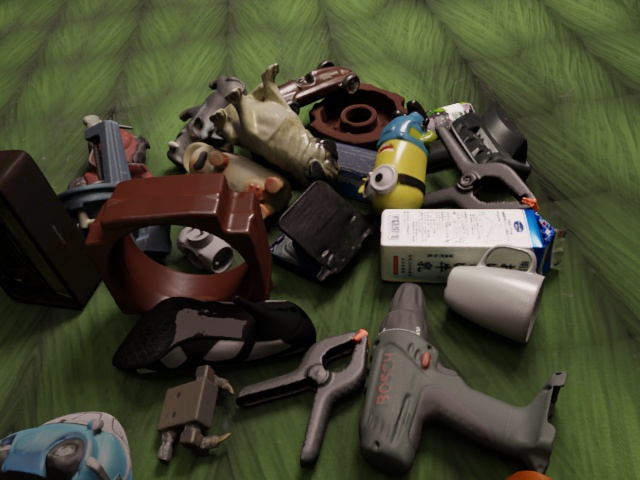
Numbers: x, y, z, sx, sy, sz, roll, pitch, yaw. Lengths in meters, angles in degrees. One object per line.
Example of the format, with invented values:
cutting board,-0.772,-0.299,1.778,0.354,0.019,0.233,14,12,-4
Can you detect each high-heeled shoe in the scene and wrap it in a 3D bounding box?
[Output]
high-heeled shoe,-0.130,0.130,0.676,0.249,0.145,0.086,-24,48,25

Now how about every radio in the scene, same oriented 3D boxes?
radio,-0.401,-0.008,0.716,0.131,0.229,0.073,2,44,15

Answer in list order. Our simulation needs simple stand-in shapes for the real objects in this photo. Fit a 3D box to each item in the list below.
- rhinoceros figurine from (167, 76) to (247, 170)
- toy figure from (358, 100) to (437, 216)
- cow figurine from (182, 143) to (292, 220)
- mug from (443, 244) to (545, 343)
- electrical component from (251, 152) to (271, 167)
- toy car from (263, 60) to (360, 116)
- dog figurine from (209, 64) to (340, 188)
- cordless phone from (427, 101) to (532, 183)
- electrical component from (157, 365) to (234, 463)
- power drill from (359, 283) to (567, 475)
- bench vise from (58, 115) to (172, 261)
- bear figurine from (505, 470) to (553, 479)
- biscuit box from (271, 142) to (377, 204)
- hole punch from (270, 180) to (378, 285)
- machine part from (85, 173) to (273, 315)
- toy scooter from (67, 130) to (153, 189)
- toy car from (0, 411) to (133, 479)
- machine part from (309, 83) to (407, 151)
rhinoceros figurine,-0.200,-0.208,0.966,0.190,0.073,0.112,-51,37,-7
toy figure,0.121,-0.115,0.780,0.089,0.082,0.180,22,62,-2
cow figurine,-0.133,-0.103,0.857,0.195,0.085,0.127,25,13,14
mug,0.209,0.058,0.649,0.107,0.109,0.081,14,12,26
electrical component,-0.108,-0.188,0.956,0.048,0.074,0.119,-12,43,-4
toy car,-0.019,-0.270,0.948,0.202,0.053,0.089,-29,48,-23
dog figurine,-0.067,-0.145,0.831,0.121,0.190,0.172,-39,9,-14
cordless phone,0.224,-0.130,0.859,0.184,0.088,0.147,-20,48,5
electrical component,-0.140,0.196,0.610,0.078,0.045,0.102,-28,39,21
power drill,0.152,0.152,0.583,0.207,0.085,0.232,16,51,17
bench vise,-0.306,-0.080,0.801,0.224,0.129,0.240,-18,79,30
bear figurine,0.136,0.282,0.433,0.196,0.120,0.132,-29,53,-17
biscuit box,0.016,-0.120,0.878,0.203,0.059,0.063,18,51,24
hole punch,-0.002,-0.002,0.763,0.116,0.092,0.142,41,55,3
machine part,-0.167,0.017,0.675,0.202,0.200,0.087,-3,44,6
toy scooter,-0.344,-0.130,0.932,0.135,0.075,0.184,-2,49,7
toy car,-0.256,0.233,0.561,0.162,0.109,0.103,-2,22,22
machine part,0.069,-0.210,0.961,0.179,0.056,0.179,-4,47,4
